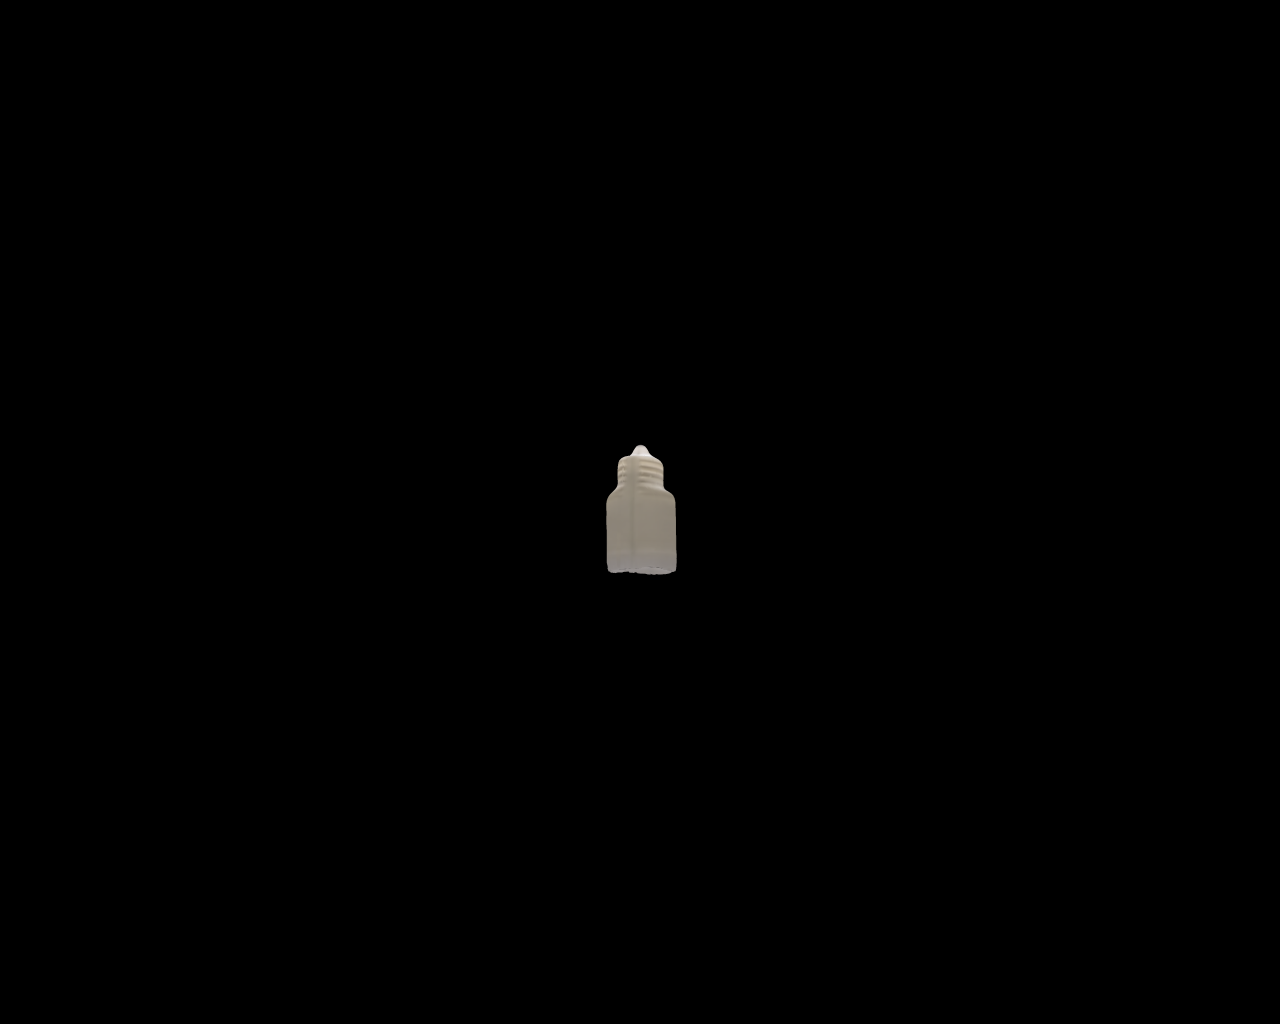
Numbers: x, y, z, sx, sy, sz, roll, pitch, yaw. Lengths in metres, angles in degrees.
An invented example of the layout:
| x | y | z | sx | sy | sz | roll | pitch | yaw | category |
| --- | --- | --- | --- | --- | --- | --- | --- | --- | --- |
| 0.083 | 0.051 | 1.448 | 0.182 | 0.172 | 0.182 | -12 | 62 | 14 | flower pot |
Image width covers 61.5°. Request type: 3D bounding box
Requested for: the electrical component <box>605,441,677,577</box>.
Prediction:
| x | y | z | sx | sy | sz | roll | pitch | yaw | category |
| --- | --- | --- | --- | --- | --- | --- | --- | --- | --- |
| 0.001 | -0.003 | 0.650 | 0.043 | 0.081 | 0.043 | 0 | -7 | 0 | electrical component |
